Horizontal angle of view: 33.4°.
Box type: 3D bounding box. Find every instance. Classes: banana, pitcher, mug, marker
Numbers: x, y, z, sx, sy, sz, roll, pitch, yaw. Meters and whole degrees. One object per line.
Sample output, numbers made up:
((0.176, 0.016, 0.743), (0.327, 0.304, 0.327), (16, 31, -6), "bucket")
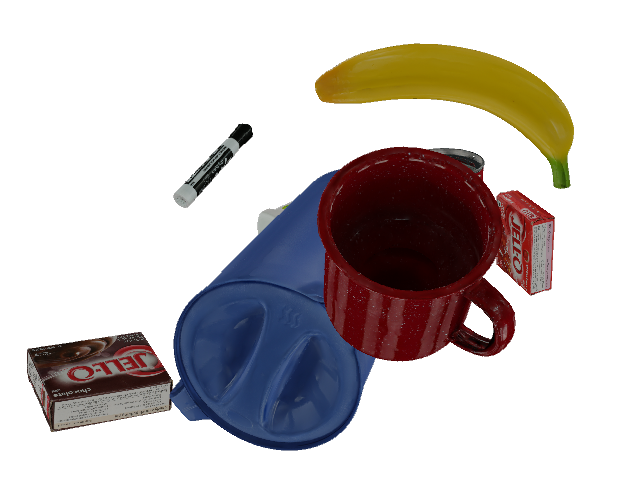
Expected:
((0.097, -0.097, 0.729), (0.197, 0.069, 0.037), (19, -1, -11), "banana")
((-0.011, 0.041, 0.808), (0.149, 0.145, 0.242), (12, 28, 14), "pitcher")
((0.053, 0.018, 0.561), (0.117, 0.093, 0.081), (36, -28, 20), "mug")
((-0.105, -0.078, 1.074), (0.020, 0.020, 0.121), (0, 41, 43), "marker")

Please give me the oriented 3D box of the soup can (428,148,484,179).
((0.111, -0.024, 0.955), (0.068, 0.102, 0.068), (-2, 24, 1), "soup can")

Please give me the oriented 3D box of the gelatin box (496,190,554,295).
((0.214, 0.001, 1.122), (0.030, 0.089, 0.073), (-14, 30, -16), "gelatin box")

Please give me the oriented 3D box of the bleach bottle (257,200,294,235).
((0.047, -0.043, 1.324), (0.250, 0.068, 0.103), (-30, 44, -35), "bleach bottle")

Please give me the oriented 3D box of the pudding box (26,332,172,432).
((-0.201, 0.126, 0.969), (0.113, 0.039, 0.090), (-9, 28, -25), "pudding box")
